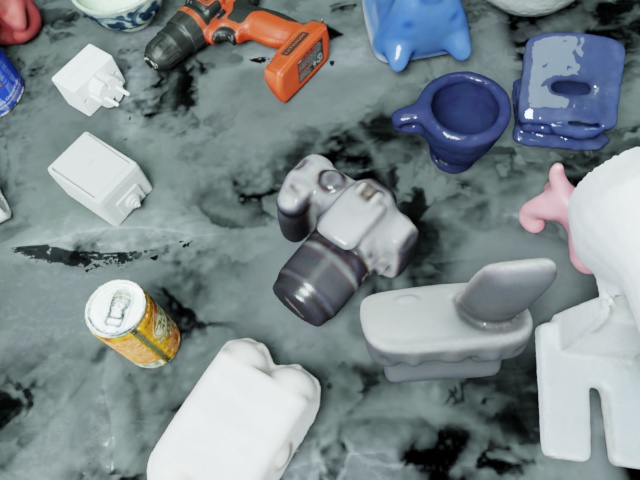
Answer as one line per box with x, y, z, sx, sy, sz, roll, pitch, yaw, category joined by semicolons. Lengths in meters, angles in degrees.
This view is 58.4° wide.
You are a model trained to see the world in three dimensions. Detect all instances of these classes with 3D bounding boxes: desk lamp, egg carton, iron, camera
0.251;0.060;0.448;0.118;0.214;0.203;4;65;6;desk lamp
-0.071;0.166;0.497;0.107;0.069;0.150;26;69;15;egg carton
0.106;-0.333;0.687;0.118;0.141;0.258;-11;64;-1;iron
0.005;0.002;0.554;0.143;0.101;0.137;35;71;18;camera

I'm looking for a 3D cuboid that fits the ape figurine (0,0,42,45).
-0.403;-0.296;0.727;0.076;0.092;0.077;-42;69;-15;ape figurine

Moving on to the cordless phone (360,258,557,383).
0.108;0.053;0.476;0.147;0.185;0.094;-9;64;0;cordless phone

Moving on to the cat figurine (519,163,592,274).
0.266;-0.027;0.542;0.127;0.118;0.067;41;73;20;cat figurine

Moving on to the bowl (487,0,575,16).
0.261;-0.336;0.716;0.167;0.075;0.167;-1;64;3;bowl

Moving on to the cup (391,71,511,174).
0.133;-0.112;0.604;0.117;0.095;0.091;-6;64;1;cup

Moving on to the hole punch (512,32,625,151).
0.269;-0.159;0.621;0.108;0.091;0.101;6;65;6;hole punch
